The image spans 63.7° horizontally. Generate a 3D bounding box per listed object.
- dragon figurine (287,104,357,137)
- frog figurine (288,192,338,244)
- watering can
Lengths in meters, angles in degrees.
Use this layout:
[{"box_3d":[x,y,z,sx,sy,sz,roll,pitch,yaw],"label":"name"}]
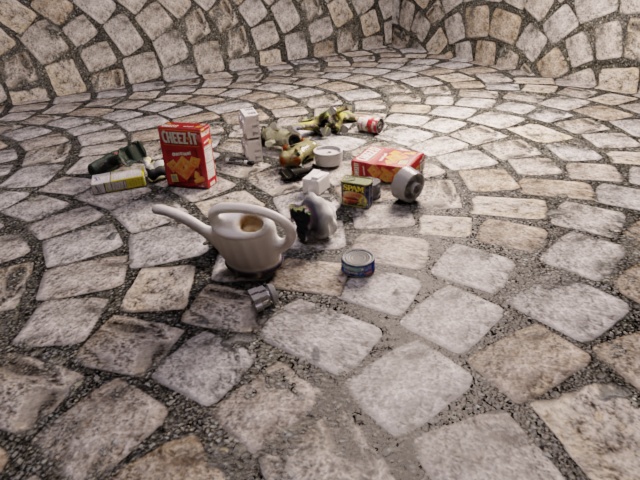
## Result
[{"box_3d":[-0.002,-0.519,2.277,0.412,0.121,0.244,-14,14,-22],"label":"dragon figurine"},{"box_3d":[0.004,-0.073,1.450,0.161,0.120,0.139,-19,65,-42],"label":"frog figurine"},{"box_3d":[-0.220,-0.010,1.252,0.348,0.219,0.106,5,47,13],"label":"watering can"}]
